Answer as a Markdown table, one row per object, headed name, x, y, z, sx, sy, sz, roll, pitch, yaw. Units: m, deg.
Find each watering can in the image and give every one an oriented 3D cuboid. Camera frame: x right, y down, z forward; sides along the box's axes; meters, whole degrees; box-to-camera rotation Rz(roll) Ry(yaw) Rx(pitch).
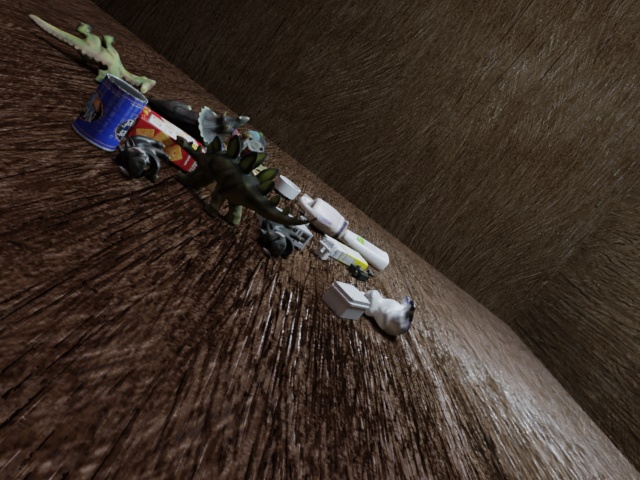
| name | x | y | z | sx | sy | sz | roll | pitch | yaw |
| --- | --- | --- | --- | --- | --- | --- | --- | --- | --- |
| watering can | 0.006 | -0.104 | 2.061 | 0.223 | 0.103 | 0.351 | 38 | 9 | -9 |

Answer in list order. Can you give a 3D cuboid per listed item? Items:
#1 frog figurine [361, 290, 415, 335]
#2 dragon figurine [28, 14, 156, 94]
| name | x | y | z | sx | sy | sz | roll | pitch | yaw |
| --- | --- | --- | --- | --- | --- | --- | --- | --- | --- |
| frog figurine | 0.174 | 0.202 | 1.435 | 0.159 | 0.120 | 0.140 | 2 | 22 | -1 |
| dragon figurine | -0.728 | -0.585 | 1.694 | 0.409 | 0.120 | 0.246 | 7 | 40 | -55 |
